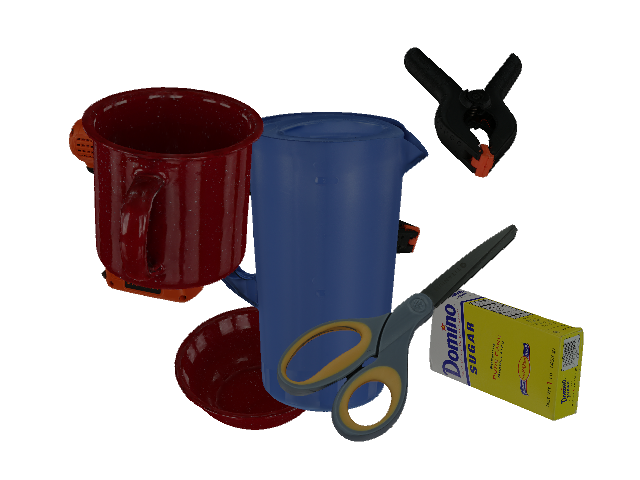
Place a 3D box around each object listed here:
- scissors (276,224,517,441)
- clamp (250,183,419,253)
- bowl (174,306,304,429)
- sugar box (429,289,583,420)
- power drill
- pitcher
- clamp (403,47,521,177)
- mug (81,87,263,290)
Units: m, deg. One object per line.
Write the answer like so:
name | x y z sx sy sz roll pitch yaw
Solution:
scissors | 0.069 0.065 0.719 0.201 0.096 0.016 -24 -29 -11
clamp | 0.010 -0.018 1.174 0.210 0.036 0.164 15 21 -9
bowl | -0.063 0.137 1.072 0.162 0.055 0.162 -2 37 1
sugar box | 0.192 0.117 1.130 0.048 0.093 0.177 -9 17 -42
power drill | -0.161 -0.032 1.086 0.185 0.188 0.057 11 29 21
pitcher | -0.007 0.015 0.905 0.144 0.243 0.149 -11 20 -34
clamp | 0.138 -0.133 1.042 0.120 0.039 0.171 5 45 4
mug | -0.080 -0.021 0.557 0.093 0.081 0.117 7 29 4
